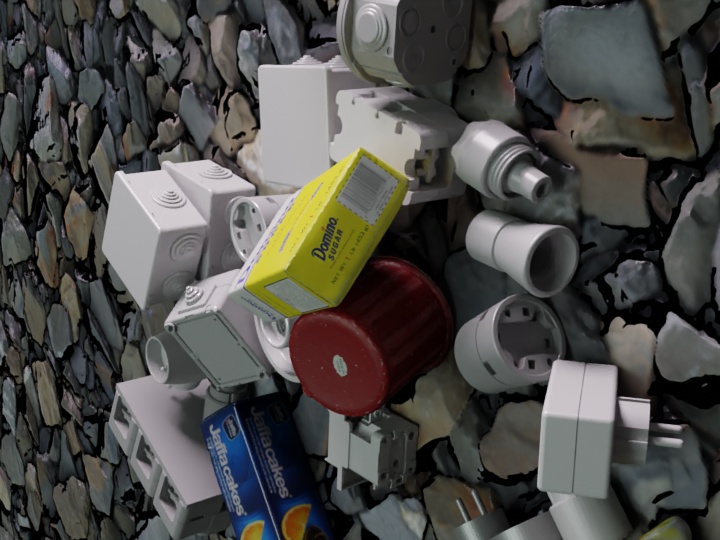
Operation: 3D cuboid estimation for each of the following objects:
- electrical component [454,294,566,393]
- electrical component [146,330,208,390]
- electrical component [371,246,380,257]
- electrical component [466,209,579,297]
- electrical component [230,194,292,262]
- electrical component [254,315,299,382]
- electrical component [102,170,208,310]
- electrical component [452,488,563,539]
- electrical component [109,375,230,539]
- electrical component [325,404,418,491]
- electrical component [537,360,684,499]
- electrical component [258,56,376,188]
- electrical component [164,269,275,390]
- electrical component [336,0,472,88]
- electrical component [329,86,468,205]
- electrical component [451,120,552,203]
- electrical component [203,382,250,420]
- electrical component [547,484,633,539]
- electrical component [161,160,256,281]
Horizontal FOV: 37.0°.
[{"bbox_3d":[0.092,0.048,0.669,0.047,0.055,0.055,-33,73,55],"label":"electrical component"},{"bbox_3d":[-0.158,0.085,0.994,0.044,0.077,0.079,58,139,25],"label":"electrical component"},{"bbox_3d":[0.000,0.000,0.795,0.035,0.035,0.061,-7,96,54],"label":"electrical component"},{"bbox_3d":[0.096,-0.014,0.658,0.065,0.044,0.044,28,121,52],"label":"electrical component"},{"bbox_3d":[-0.071,-0.034,0.869,0.055,0.047,0.055,19,115,49],"label":"electrical component"},{"bbox_3d":[-0.043,0.036,0.840,0.108,0.060,0.108,19,114,50],"label":"electrical component"},{"bbox_3d":[-0.177,-0.028,0.927,0.099,0.048,0.099,49,134,34],"label":"electrical component"},{"bbox_3d":[0.086,0.182,0.714,0.138,0.052,0.073,-45,63,48],"label":"electrical component"},{"bbox_3d":[-0.164,0.171,1.014,0.150,0.089,0.061,50,135,33],"label":"electrical component"},{"bbox_3d":[0.010,0.129,0.811,0.064,0.042,0.081,21,116,45],"label":"electrical component"},{"bbox_3d":[0.142,0.089,0.604,0.076,0.083,0.047,5,107,13],"label":"electrical component"},{"bbox_3d":[-0.030,-0.107,0.794,0.100,0.048,0.099,14,111,51],"label":"electrical component"},{"bbox_3d":[-0.112,0.043,0.898,0.062,0.061,0.096,-16,122,33],"label":"electrical component"},{"bbox_3d":[0.029,-0.155,0.678,0.051,0.080,0.080,23,117,43],"label":"electrical component"},{"bbox_3d":[0.030,-0.085,0.713,0.089,0.056,0.050,36,127,43],"label":"electrical component"},{"bbox_3d":[0.089,-0.062,0.652,0.062,0.043,0.043,40,129,39],"label":"electrical component"},{"bbox_3d":[-0.121,0.113,0.982,0.040,0.040,0.078,38,128,42],"label":"electrical component"},{"bbox_3d":[0.133,0.137,0.649,0.040,0.040,0.078,-45,63,49],"label":"electrical component"},{"bbox_3d":[-0.135,-0.045,0.952,0.100,0.048,0.099,31,123,45],"label":"electrical component"}]
